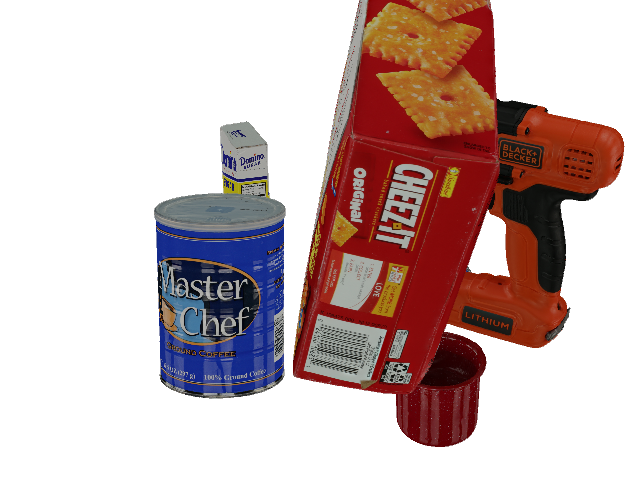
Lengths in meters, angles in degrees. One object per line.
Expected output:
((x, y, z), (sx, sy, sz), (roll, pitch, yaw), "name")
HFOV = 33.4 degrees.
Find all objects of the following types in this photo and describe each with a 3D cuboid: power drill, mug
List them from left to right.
((0.124, 0.145, 1.068), (0.093, 0.081, 0.117), (22, 39, 34), "mug")
((0.130, -0.019, 0.822), (0.185, 0.188, 0.057), (16, 34, 26), "power drill")

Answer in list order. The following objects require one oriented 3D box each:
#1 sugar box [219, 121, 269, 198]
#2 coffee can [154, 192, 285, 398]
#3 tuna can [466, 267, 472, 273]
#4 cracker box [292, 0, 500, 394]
((-0.093, -0.049, 1.320), (0.048, 0.176, 0.093), (-11, 25, -15), "sugar box")
((-0.079, 0.041, 0.852), (0.103, 0.140, 0.103), (0, 15, 0), "coffee can")
((0.147, 0.046, 1.289), (0.033, 0.086, 0.086), (-40, 15, -19), "tuna can")
((0.042, -0.053, 0.557), (0.072, 0.164, 0.213), (11, 44, -2), "cracker box")
